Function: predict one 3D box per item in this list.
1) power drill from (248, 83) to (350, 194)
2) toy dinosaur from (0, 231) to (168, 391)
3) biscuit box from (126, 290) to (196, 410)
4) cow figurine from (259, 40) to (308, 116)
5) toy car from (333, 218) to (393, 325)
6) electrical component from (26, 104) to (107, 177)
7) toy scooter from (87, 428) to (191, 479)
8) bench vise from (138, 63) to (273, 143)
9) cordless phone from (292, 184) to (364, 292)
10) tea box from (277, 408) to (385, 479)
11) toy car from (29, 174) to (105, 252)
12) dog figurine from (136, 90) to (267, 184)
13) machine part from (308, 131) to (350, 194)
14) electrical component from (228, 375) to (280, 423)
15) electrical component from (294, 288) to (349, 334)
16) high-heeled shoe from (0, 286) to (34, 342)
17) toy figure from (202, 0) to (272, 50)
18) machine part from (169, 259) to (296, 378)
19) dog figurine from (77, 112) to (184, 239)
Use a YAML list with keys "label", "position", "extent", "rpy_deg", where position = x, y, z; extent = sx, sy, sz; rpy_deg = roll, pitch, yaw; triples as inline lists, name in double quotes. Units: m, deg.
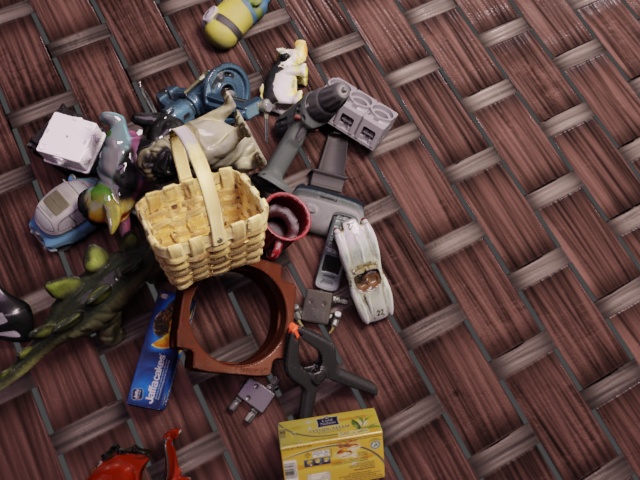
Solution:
- label: "power drill"
  position: [-0.046, -0.185, 0.998]
  extent: [0.086, 0.232, 0.207]
  rpy_deg: [26, 81, -24]
- label: "toy dinosaur"
  position: [-0.380, 0.102, 0.899]
  extent: [0.105, 0.198, 0.471]
  rpy_deg: [36, 72, 10]
- label: "biscuit box"
  position: [-0.278, 0.194, 0.948]
  extent: [0.063, 0.059, 0.202]
  rpy_deg: [12, 73, 0]
- label: "cow figurine"
  position: [-0.073, -0.342, 1.125]
  extent: [0.098, 0.068, 0.167]
  rpy_deg: [4, 72, 4]
- label: "toy car"
  position: [0.080, 0.057, 0.981]
  extent: [0.073, 0.056, 0.201]
  rpy_deg: [-20, 106, -7]
- label: "electrical component"
  position: [-0.481, -0.186, 1.053]
  extent: [0.134, 0.058, 0.115]
  rpy_deg: [30, 75, 6]
- label: "toy scooter"
  position: [-0.288, 0.377, 0.885]
  extent: [0.184, 0.075, 0.135]
  rpy_deg: [7, 73, -5]
- label: "bench vise"
  position: [-0.200, -0.265, 1.037]
  extent: [0.241, 0.128, 0.223]
  rpy_deg: [22, 43, 34]
- label: "cordless phone"
  position: [-0.003, -0.003, 1.025]
  extent: [0.147, 0.089, 0.184]
  rpy_deg: [16, 91, 0]
- label: "tea box"
  position: [0.018, 0.349, 0.897]
  extent: [0.170, 0.068, 0.098]
  rpy_deg: [-6, 109, -7]
- label: "toy car"
  position: [-0.465, -0.058, 0.992]
  extent: [0.162, 0.103, 0.109]
  rpy_deg: [-38, 78, -16]
- label: "dog figurine"
  position: [-0.203, -0.143, 0.928]
  extent: [0.191, 0.172, 0.121]
  rpy_deg: [-29, 54, 0]
- label: "machine part"
  position: [0.023, -0.156, 1.088]
  extent: [0.084, 0.039, 0.139]
  rpy_deg: [14, 74, 5]
- label: "electrical component"
  position: [-0.115, 0.273, 0.954]
  extent: [0.063, 0.021, 0.094]
  rpy_deg: [35, 74, 7]
- label: "electrical component"
  position: [-0.003, 0.130, 0.992]
  extent: [0.102, 0.045, 0.078]
  rpy_deg: [16, 79, 2]
- label: "high-heeled shoe"
  position: [-0.633, 0.143, 0.952]
  extent: [0.249, 0.086, 0.145]
  rpy_deg: [-18, 106, 9]
- label: "toy figure"
  position: [-0.172, -0.485, 1.153]
  extent: [0.180, 0.082, 0.089]
  rpy_deg: [-41, 78, -16]
- label: "machine part"
  position: [-0.150, 0.131, 0.932]
  extent: [0.201, 0.087, 0.201]
  rpy_deg: [12, 73, -25]
- label: "dog figurine"
  position: [-0.325, -0.106, 0.950]
  extent: [0.192, 0.108, 0.219]
  rpy_deg: [1, 78, -3]
